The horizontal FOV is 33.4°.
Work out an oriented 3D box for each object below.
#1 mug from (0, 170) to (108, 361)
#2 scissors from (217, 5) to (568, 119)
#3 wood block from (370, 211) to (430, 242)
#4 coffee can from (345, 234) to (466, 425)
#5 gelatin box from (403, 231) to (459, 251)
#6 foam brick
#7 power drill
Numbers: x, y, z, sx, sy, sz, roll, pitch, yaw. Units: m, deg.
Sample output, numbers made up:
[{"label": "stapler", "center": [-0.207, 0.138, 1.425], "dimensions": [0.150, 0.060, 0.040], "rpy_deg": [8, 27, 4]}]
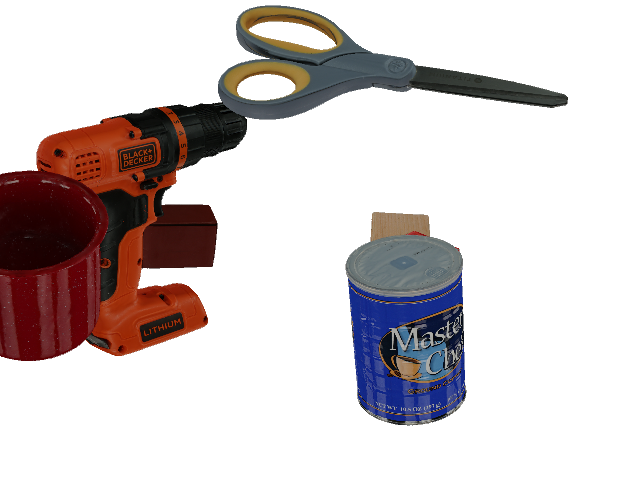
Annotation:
[{"label": "mug", "center": [-0.181, 0.024, 0.634], "dimensions": [0.093, 0.081, 0.117], "rpy_deg": [28, 45, 21]}, {"label": "scissors", "center": [0.028, -0.085, 0.606], "dimensions": [0.202, 0.096, 0.016], "rpy_deg": [25, -32, 23]}, {"label": "wood block", "center": [0.117, 0.038, 1.586], "dimensions": [0.091, 0.090, 0.206], "rpy_deg": [4, 24, 2]}, {"label": "coffee can", "center": [0.079, 0.080, 0.964], "dimensions": [0.103, 0.140, 0.103], "rpy_deg": [-4, 27, 2]}, {"label": "gelatin box", "center": [0.133, 0.041, 1.308], "dimensions": [0.030, 0.089, 0.073], "rpy_deg": [-24, 35, -35]}, {"label": "foam brick", "center": [-0.151, -0.005, 1.125], "dimensions": [0.078, 0.051, 0.053], "rpy_deg": [-1, 24, -13]}, {"label": "power drill", "center": [-0.134, -0.014, 0.859], "dimensions": [0.184, 0.188, 0.057], "rpy_deg": [-17, 26, -37]}]
